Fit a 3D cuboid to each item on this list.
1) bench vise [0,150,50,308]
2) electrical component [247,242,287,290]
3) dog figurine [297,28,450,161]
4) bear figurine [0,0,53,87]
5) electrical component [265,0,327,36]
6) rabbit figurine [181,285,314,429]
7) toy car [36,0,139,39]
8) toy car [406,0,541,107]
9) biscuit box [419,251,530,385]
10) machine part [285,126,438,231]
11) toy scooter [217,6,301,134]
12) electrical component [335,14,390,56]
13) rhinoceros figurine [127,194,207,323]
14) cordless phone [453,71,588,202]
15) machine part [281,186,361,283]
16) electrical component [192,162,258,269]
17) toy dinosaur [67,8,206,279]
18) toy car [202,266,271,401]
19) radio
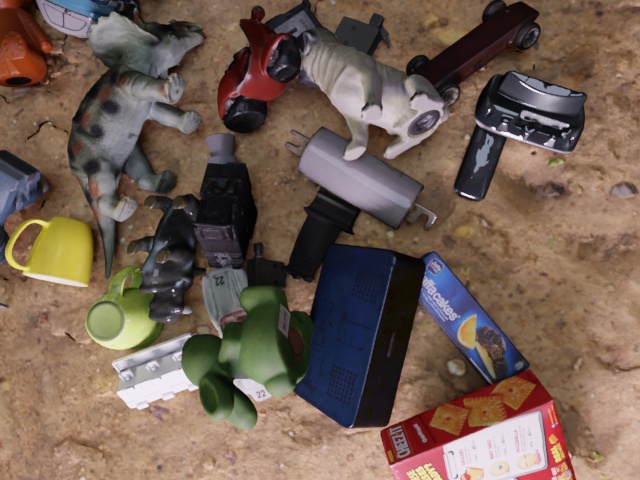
[{"bbox_3d":[-0.495,-0.009,0.783,0.129,0.224,0.240,25,122,-10],"label":"bench vise"},{"bbox_3d":[-0.075,0.051,0.779,0.021,0.063,0.094,-18,71,40],"label":"electrical component"},{"bbox_3d":[0.068,-0.218,0.733,0.172,0.121,0.191,-5,59,-33],"label":"dog figurine"},{"bbox_3d":[-0.480,-0.338,0.810,0.120,0.132,0.195,-9,92,1],"label":"bear figurine"},{"bbox_3d":[-0.050,-0.295,0.804,0.119,0.047,0.075,-30,84,1],"label":"electrical component"},{"bbox_3d":[-0.102,0.159,0.694,0.170,0.121,0.159,-17,56,22],"label":"rabbit figurine"},{"bbox_3d":[-0.369,-0.363,0.820,0.162,0.109,0.103,26,112,-5],"label":"toy car"},{"bbox_3d":[0.219,-0.265,0.768,0.202,0.053,0.089,-36,52,1],"label":"toy car"},{"bbox_3d":[0.197,0.109,0.747,0.059,0.063,0.202,-40,84,1],"label":"biscuit box"},{"bbox_3d":[0.057,-0.088,0.765,0.243,0.079,0.079,31,90,8],"label":"machine part"},{"bbox_3d":[-0.095,-0.249,0.766,0.184,0.075,0.135,-37,63,45],"label":"toy scooter"},{"bbox_3d":[0.058,-0.284,0.795,0.078,0.045,0.102,21,87,20],"label":"electrical component"},{"bbox_3d":[-0.214,0.023,0.774,0.073,0.112,0.190,2,74,22],"label":"rhinoceros figurine"},{"bbox_3d":[0.278,-0.131,0.757,0.147,0.089,0.184,20,100,5],"label":"cordless phone"},{"bbox_3d":[-0.002,-0.002,0.786,0.084,0.039,0.139,31,88,0],"label":"machine part"},{"bbox_3d":[-0.128,-0.042,0.752,0.058,0.114,0.134,5,59,4],"label":"electrical component"},{"bbox_3d":[-0.299,-0.161,0.791,0.192,0.131,0.404,30,94,19],"label":"toy dinosaur"},{"bbox_3d":[-0.112,0.134,0.778,0.073,0.056,0.201,-19,84,4],"label":"toy car"},{"bbox_3d":[0.049,0.122,0.726,0.131,0.073,0.229,12,85,48],"label":"radio"}]
